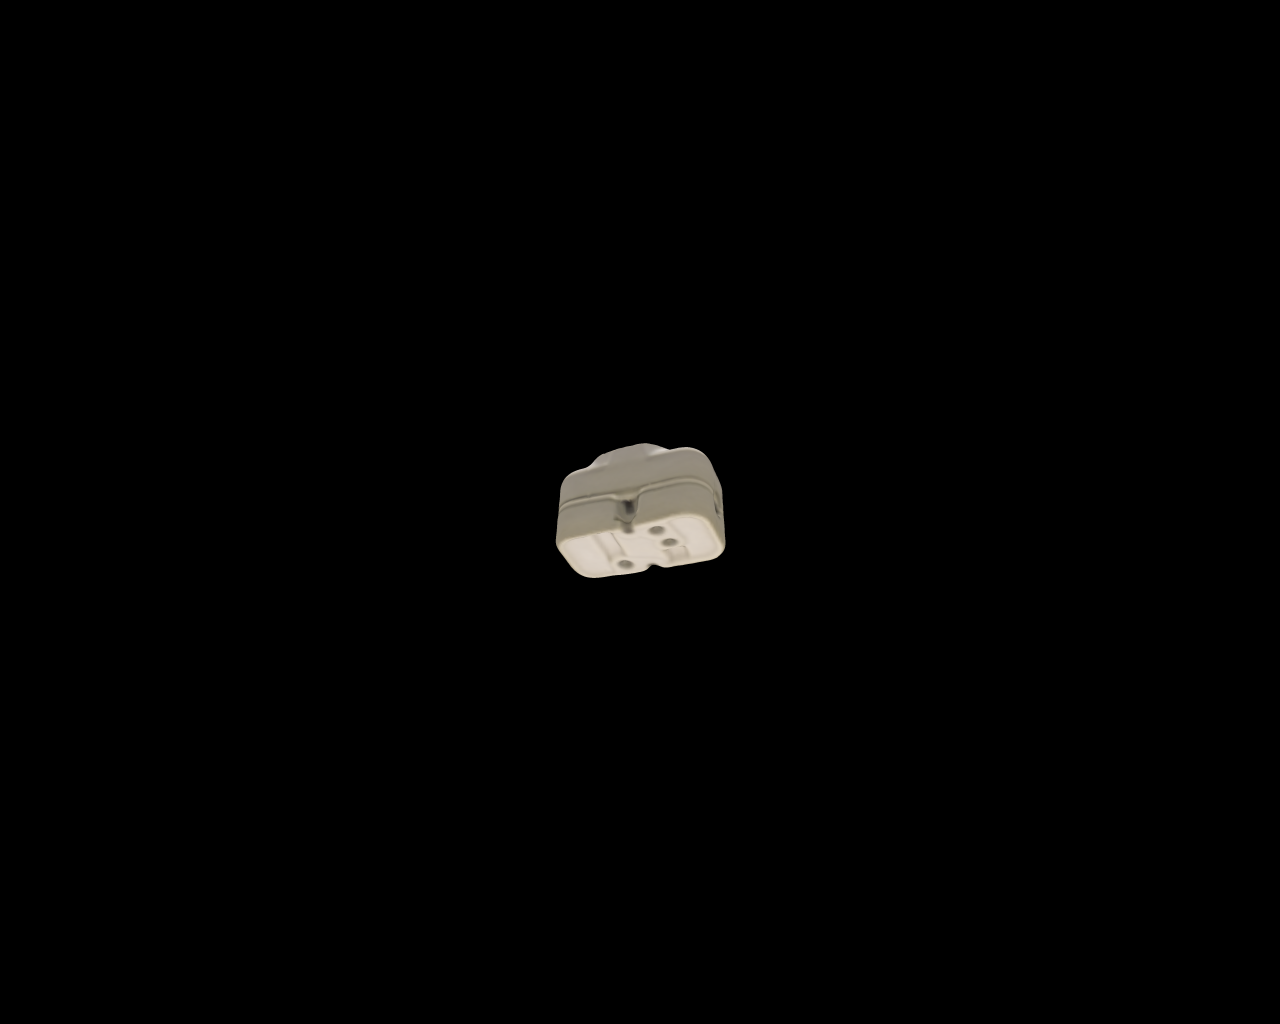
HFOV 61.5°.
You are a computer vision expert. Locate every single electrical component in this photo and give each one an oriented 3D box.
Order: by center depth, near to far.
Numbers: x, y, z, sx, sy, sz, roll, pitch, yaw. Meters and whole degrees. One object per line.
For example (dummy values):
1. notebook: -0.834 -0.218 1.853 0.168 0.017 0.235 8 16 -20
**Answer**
1. electrical component: 0.001 -0.003 0.650 0.095 0.059 0.053 -11 -36 16
